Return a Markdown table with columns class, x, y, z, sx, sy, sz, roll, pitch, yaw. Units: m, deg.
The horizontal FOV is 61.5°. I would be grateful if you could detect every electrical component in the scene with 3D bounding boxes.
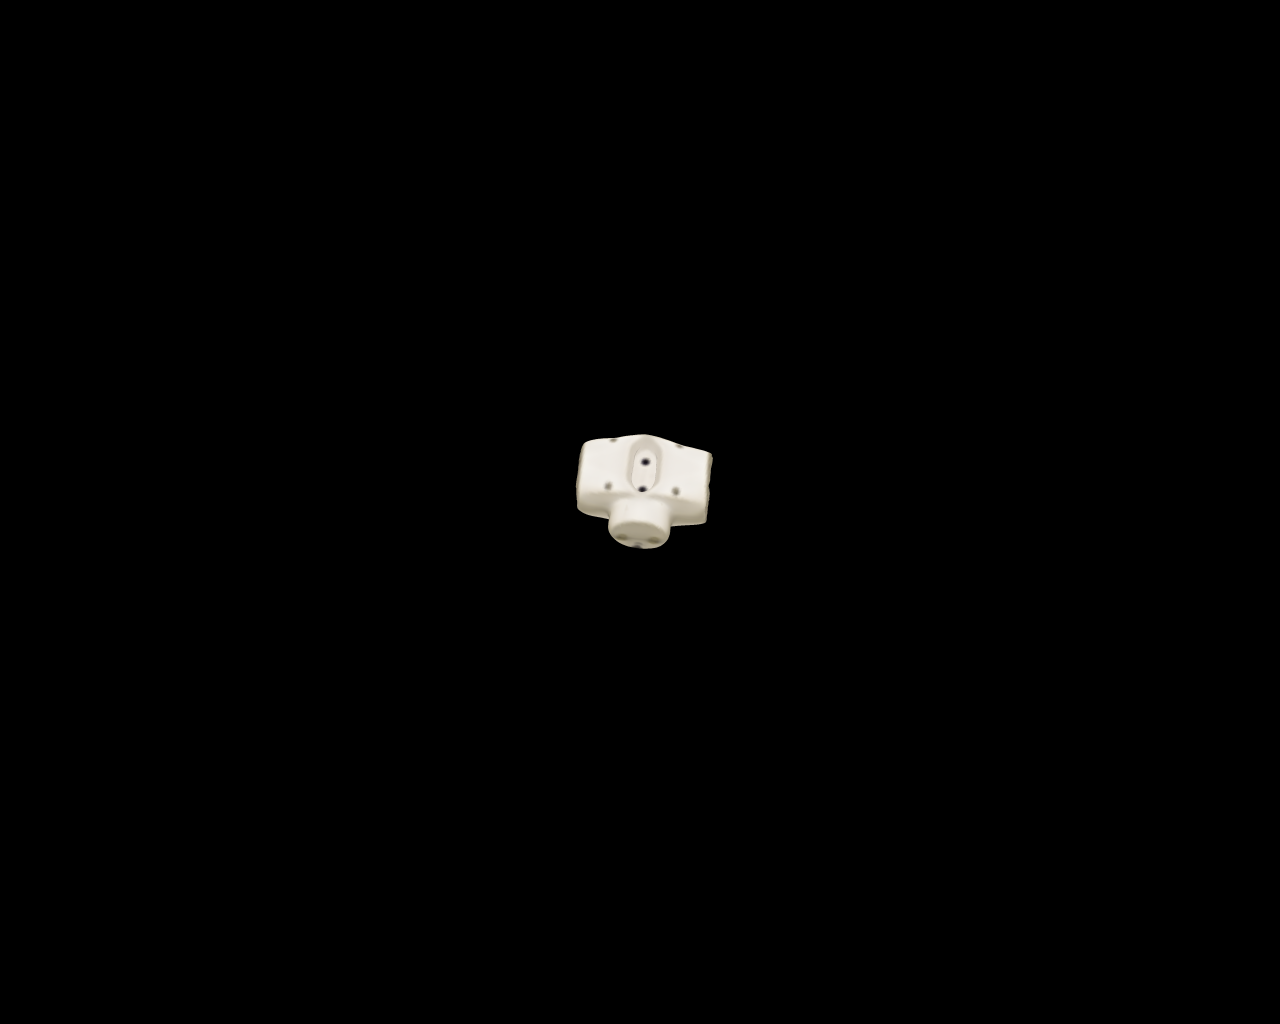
| class | x | y | z | sx | sy | sz | roll | pitch | yaw |
| --- | --- | --- | --- | --- | --- | --- | --- | --- | --- |
| electrical component | 0.001 | -0.003 | 0.650 | 0.077 | 0.079 | 0.043 | 6 | -27 | 3 |
